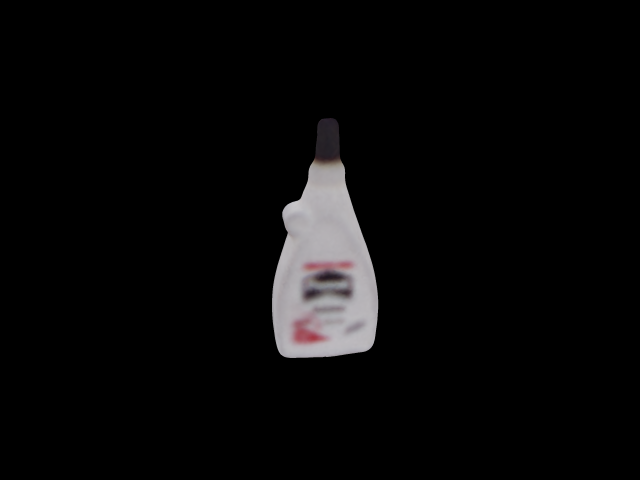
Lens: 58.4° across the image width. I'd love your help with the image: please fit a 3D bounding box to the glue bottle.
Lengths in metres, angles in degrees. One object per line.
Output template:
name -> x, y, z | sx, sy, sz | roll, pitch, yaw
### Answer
glue bottle -> 0.004, 0.001, 0.400 | 0.078, 0.173, 0.037 | -5, 25, -10
